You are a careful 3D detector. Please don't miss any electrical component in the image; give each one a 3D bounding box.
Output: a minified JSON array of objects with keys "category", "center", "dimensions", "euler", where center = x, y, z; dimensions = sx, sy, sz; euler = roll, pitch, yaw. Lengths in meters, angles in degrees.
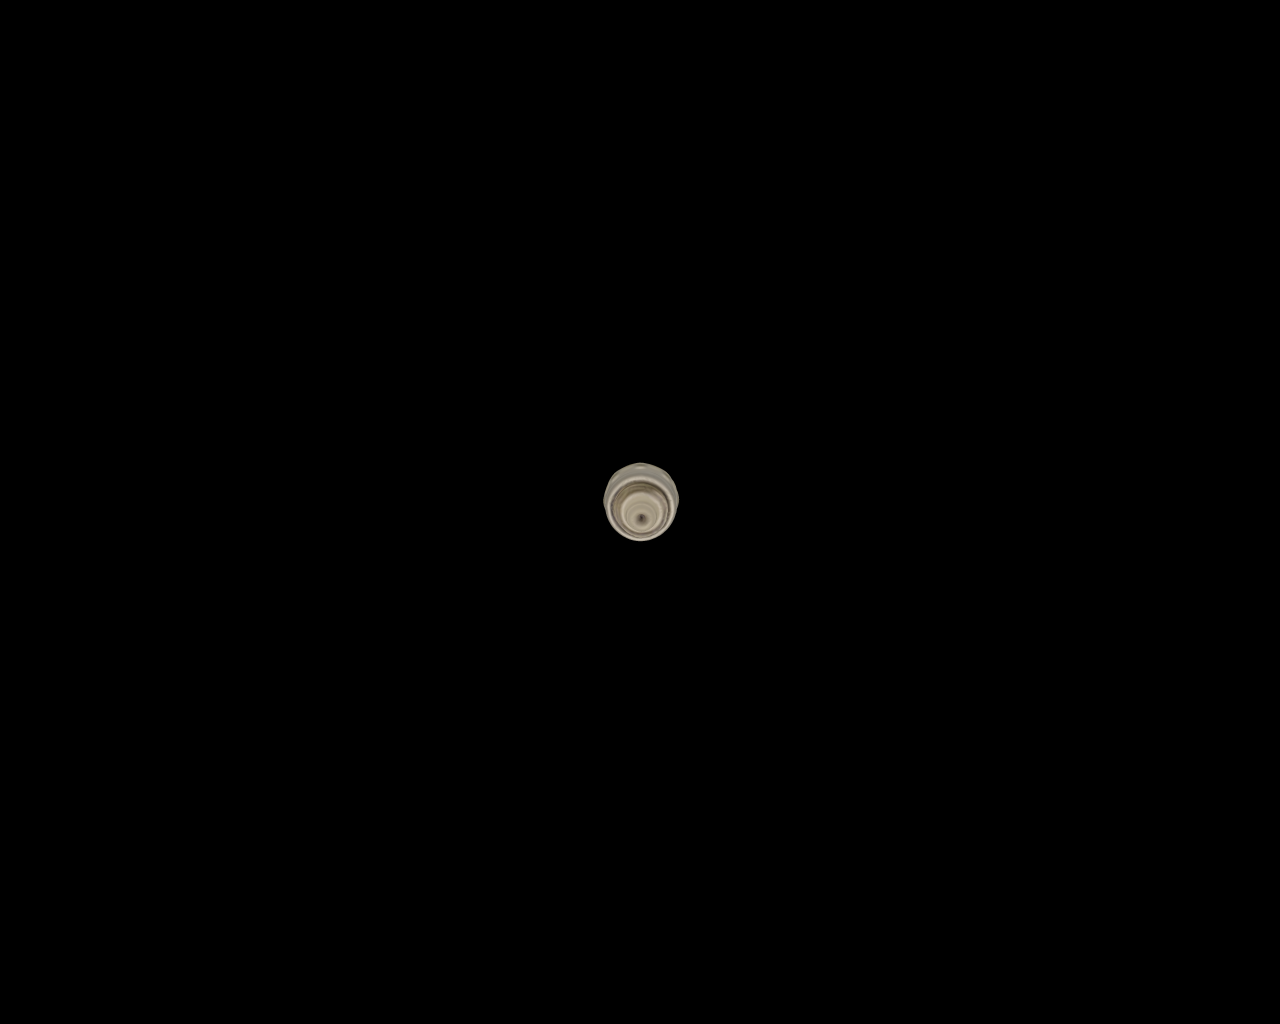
[{"category":"electrical component","center":[0.001,-0.003,0.650],"dimensions":[0.048,0.048,0.062],"euler":[0,13,0]}]
